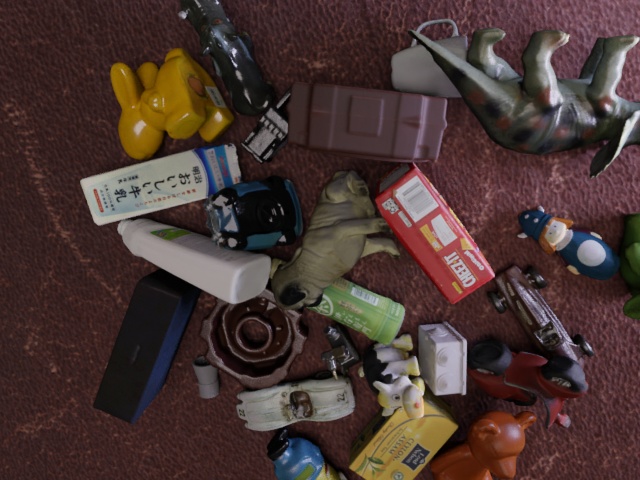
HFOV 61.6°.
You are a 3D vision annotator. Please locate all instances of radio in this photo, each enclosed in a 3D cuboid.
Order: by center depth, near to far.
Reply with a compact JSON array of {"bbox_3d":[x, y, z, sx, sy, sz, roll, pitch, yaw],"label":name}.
[{"bbox_3d":[-0.268,0.159,0.856,0.073,0.131,0.229,25,103,0],"label":"radio"}]

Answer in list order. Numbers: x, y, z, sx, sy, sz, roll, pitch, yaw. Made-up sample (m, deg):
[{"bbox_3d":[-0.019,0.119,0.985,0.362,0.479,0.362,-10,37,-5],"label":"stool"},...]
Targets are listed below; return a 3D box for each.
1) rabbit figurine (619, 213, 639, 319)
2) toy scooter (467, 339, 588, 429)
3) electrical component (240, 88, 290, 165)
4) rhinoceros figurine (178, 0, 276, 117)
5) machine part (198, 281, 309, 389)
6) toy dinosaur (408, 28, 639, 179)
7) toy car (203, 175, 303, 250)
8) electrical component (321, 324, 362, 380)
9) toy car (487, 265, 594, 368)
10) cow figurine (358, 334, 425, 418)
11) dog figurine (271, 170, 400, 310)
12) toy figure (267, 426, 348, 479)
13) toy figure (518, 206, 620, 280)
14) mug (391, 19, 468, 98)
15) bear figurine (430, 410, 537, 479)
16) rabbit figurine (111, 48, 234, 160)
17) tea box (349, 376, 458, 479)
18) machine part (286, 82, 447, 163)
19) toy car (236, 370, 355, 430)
[{"bbox_3d":[0.485,0.046,0.743,0.121,0.170,0.159,24,102,1],"label":"rabbit figurine"},{"bbox_3d":[0.317,0.225,0.819,0.184,0.075,0.135,2,128,46],"label":"toy scooter"},{"bbox_3d":[-0.060,-0.171,0.802,0.048,0.075,0.119,44,99,-3],"label":"electrical component"},{"bbox_3d":[-0.135,-0.265,0.771,0.073,0.112,0.190,-25,106,12],"label":"rhinoceros figurine"},{"bbox_3d":[-0.106,0.149,0.878,0.179,0.056,0.179,1,100,5],"label":"machine part"},{"bbox_3d":[0.302,-0.174,0.710,0.405,0.131,0.192,1,108,-4],"label":"toy dinosaur"},{"bbox_3d":[-0.111,-0.032,0.814,0.103,0.161,0.109,-12,93,50],"label":"toy car"},{"bbox_3d":[0.031,0.179,0.854,0.045,0.102,0.078,-33,71,8],"label":"electrical component"},{"bbox_3d":[0.342,0.131,0.835,0.089,0.053,0.202,-33,98,14],"label":"toy car"},{"bbox_3d":[0.106,0.209,0.812,0.098,0.167,0.068,-10,106,6],"label":"cow figurine"},{"bbox_3d":[-0.002,-0.003,0.789,0.191,0.172,0.121,-27,135,1],"label":"dog figurine"},{"bbox_3d":[-0.019,0.399,0.907,0.180,0.082,0.089,45,121,-12],"label":"toy figure"},{"bbox_3d":[0.371,0.002,0.805,0.154,0.057,0.064,32,64,0],"label":"toy figure"},{"bbox_3d":[0.155,-0.253,0.763,0.107,0.081,0.109,-3,102,13],"label":"mug"},{"bbox_3d":[0.253,0.341,0.815,0.120,0.132,0.195,-1,147,-25],"label":"bear figurine"},{"bbox_3d":[-0.243,-0.192,0.798,0.173,0.122,0.162,-32,94,29],"label":"rabbit figurine"},{"bbox_3d":[0.134,0.323,0.883,0.098,0.068,0.169,34,101,-1],"label":"tea box"},{"bbox_3d":[0.062,-0.159,0.726,0.201,0.201,0.087,7,106,4],"label":"machine part"},{"bbox_3d":[-0.042,0.269,0.895,0.202,0.056,0.073,-12,100,7],"label":"toy car"}]
